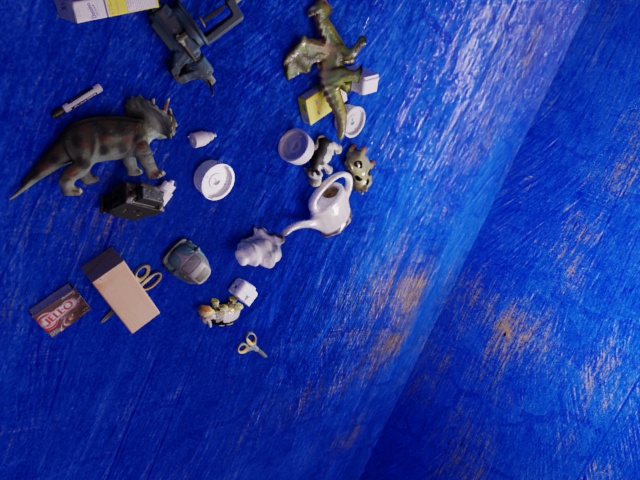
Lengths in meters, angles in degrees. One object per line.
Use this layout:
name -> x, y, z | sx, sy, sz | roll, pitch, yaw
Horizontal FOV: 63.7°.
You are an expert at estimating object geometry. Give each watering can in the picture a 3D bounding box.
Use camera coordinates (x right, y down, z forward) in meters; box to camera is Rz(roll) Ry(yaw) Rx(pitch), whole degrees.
watering can -> 0.006, -0.092, 1.826 | 0.105, 0.352, 0.219 | 29, -24, 35

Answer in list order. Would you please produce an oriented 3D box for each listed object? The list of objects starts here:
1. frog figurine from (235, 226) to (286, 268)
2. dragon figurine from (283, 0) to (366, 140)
frog figurine -> -0.201, 0.043, 1.637 | 0.137, 0.163, 0.120 | 36, -42, 2
dragon figurine -> 0.003, -0.508, 1.538 | 0.243, 0.405, 0.124 | 3, 17, -21
